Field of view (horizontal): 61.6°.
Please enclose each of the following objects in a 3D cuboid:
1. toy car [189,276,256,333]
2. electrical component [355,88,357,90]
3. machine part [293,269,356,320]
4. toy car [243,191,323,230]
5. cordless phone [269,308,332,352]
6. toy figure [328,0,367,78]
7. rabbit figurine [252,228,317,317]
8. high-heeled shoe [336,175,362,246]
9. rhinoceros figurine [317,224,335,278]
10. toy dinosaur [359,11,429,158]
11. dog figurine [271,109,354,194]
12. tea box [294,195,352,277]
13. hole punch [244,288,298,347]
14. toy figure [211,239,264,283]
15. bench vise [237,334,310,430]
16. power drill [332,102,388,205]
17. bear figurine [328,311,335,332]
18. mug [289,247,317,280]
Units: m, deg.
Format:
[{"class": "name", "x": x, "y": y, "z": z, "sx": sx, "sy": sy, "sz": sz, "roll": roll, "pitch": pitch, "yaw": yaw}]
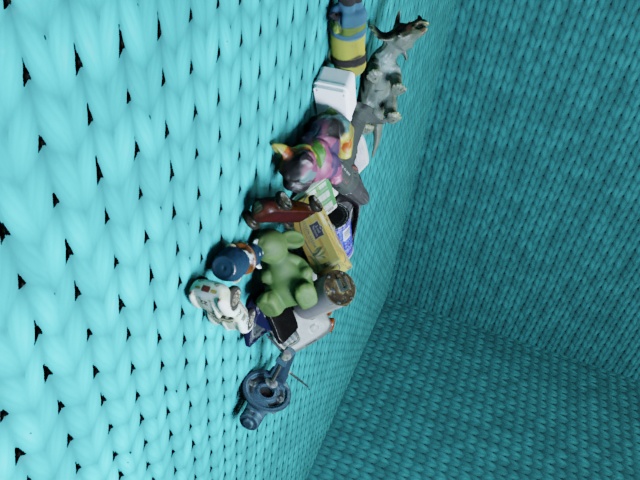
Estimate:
[{"class": "toy car", "x": -0.164, "y": 0.116, "z": 0.919, "sx": 0.201, "sy": 0.074, "sz": 0.056, "roll": 77, "pitch": 30, "yaw": -64}, {"class": "electrical component", "x": 0.057, "y": -0.327, "z": 1.291, "sx": 0.078, "sy": 0.045, "sz": 0.102, "roll": -58, "pitch": 160, "yaw": -50}, {"class": "machine part", "x": 0.006, "y": 0.121, "z": 1.158, "sx": 0.243, "sy": 0.079, "sz": 0.079, "roll": -33, "pitch": -152, "yaw": 58}, {"class": "toy car", "x": -0.067, "y": -0.058, "z": 1.022, "sx": 0.089, "sy": 0.053, "sz": 0.202, "roll": -33, "pitch": 169, "yaw": 23}, {"class": "cordless phone", "x": -0.063, "y": 0.194, "z": 1.322, "sx": 0.147, "sy": 0.089, "sz": 0.184, "roll": -30, "pitch": 147, "yaw": 1}, {"class": "toy figure", "x": 0.057, "y": -0.416, "z": 1.095, "sx": 0.180, "sy": 0.082, "sz": 0.089, "roll": 92, "pitch": -10, "yaw": -55}, {"class": "rabbit figurine", "x": -0.074, "y": 0.041, "z": 1.083, "sx": 0.159, "sy": 0.121, "sz": 0.170, "roll": -73, "pitch": 146, "yaw": -54}, {"class": "high-heeled shoe", "x": 0.075, "y": -0.066, "z": 1.519, "sx": 0.145, "sy": 0.086, "sz": 0.248, "roll": -85, "pitch": -179, "yaw": -50}, {"class": "rhinoceros figurine", "x": 0.002, "y": 0.037, "z": 1.319, "sx": 0.112, "sy": 0.073, "sz": 0.190, "roll": -96, "pitch": -176, "yaw": -77}, {"class": "toy dinosaur", "x": 0.162, "y": -0.420, "z": 1.446, "sx": 0.404, "sy": 0.131, "sz": 0.192, "roll": 108, "pitch": -12, "yaw": -57}, {"class": "dog figurine", "x": -0.015, "y": -0.183, "z": 1.072, "sx": 0.219, "sy": 0.109, "sz": 0.191, "roll": 3, "pitch": 105, "yaw": -73}, {"class": "tea box", "x": -0.002, "y": -0.004, "z": 1.189, "sx": 0.170, "sy": 0.068, "sz": 0.098, "roll": 66, "pitch": 13, "yaw": 22}, {"class": "hole punch", "x": -0.118, "y": 0.165, "z": 1.171, "sx": 0.142, "sy": 0.092, "sz": 0.115, "roll": -28, "pitch": 101, "yaw": -66}, {"class": "toy figure", "x": -0.142, "y": 0.033, "z": 0.944, "sx": 0.154, "sy": 0.058, "sz": 0.064, "roll": -33, "pitch": 144, "yaw": -76}, {"class": "bench vise", "x": -0.107, "y": 0.335, "z": 1.294, "sx": 0.223, "sy": 0.129, "sz": 0.240, "roll": -33, "pitch": 153, "yaw": -53}, {"class": "power drill", "x": 0.080, "y": -0.211, "z": 1.281, "sx": 0.232, "sy": 0.086, "sz": 0.207, "roll": 26, "pitch": 94, "yaw": -46}, {"class": "bear figurine", "x": -0.006, "y": 0.136, "z": 1.464, "sx": 0.120, "sy": 0.132, "sz": 0.195, "roll": -98, "pitch": -157, "yaw": -66}, {"class": "mug", "x": -0.051, "y": 0.069, "z": 1.265, "sx": 0.081, "sy": 0.110, "sz": 0.107, "roll": -24, "pitch": 126, "yaw": -12}]
